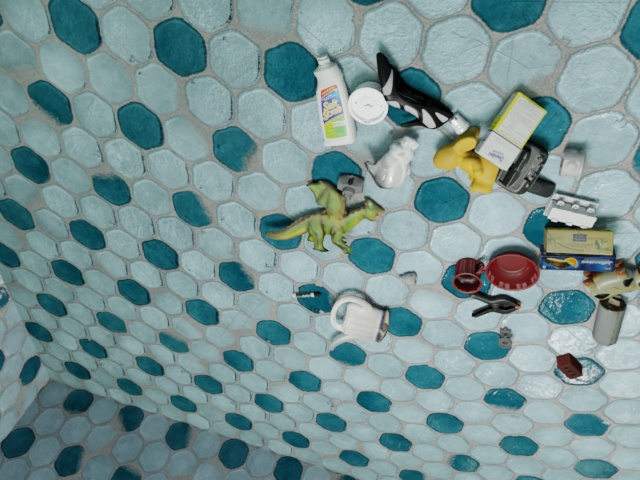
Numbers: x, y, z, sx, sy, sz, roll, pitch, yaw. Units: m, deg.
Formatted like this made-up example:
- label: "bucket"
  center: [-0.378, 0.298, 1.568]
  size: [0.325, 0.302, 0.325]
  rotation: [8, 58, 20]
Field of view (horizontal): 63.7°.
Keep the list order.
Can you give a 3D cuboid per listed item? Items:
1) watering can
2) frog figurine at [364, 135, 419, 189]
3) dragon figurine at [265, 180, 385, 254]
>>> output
- label: "watering can"
  center: [0.146, 0.337, 1.981]
  size: [0.224, 0.106, 0.339]
  rotation: [14, 133, 7]
- label: "frog figurine"
  center: [0.220, -0.218, 1.460]
  size: [0.158, 0.125, 0.136]
  rotation: [-27, 150, 26]
- label: "dragon figurine"
  center: [0.005, -0.085, 1.688]
  size: [0.410, 0.124, 0.238]
  rotation: [6, 114, 13]
